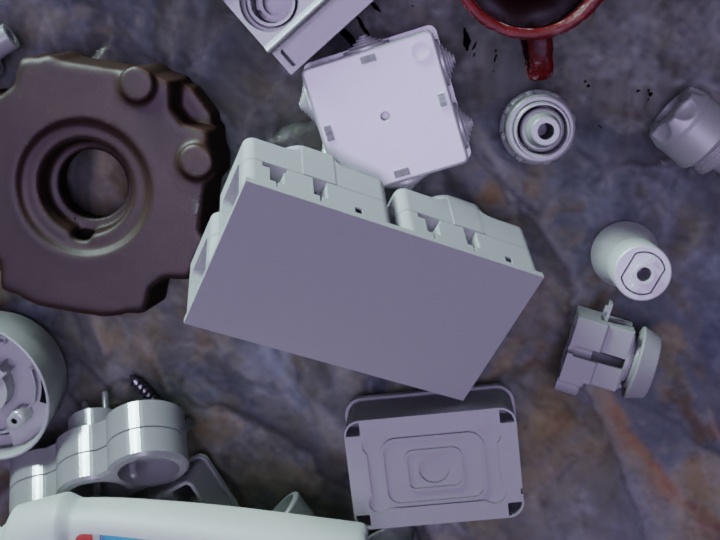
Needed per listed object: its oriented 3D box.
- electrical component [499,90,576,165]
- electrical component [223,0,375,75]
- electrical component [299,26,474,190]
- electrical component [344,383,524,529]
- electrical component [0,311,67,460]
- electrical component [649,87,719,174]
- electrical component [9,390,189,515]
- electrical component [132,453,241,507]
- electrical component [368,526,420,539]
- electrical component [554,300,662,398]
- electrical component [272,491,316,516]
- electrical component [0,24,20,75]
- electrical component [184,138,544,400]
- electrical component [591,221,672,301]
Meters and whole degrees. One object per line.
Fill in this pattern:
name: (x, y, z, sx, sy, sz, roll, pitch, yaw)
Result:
electrical component: (0.111, -0.087, 0.662, 0.048, 0.062, 0.048, 1, 100, 4)
electrical component: (-0.021, -0.188, 0.648, 0.121, 0.063, 0.078, -40, 97, 10)
electrical component: (0.017, -0.098, 0.672, 0.100, 0.048, 0.099, -16, 101, 7)
electrical component: (0.049, 0.121, 0.712, 0.113, 0.057, 0.078, -6, 101, 4)
electrical component: (-0.246, 0.076, 0.716, 0.099, 0.064, 0.099, 1, 102, 3)
electrical component: (0.214, -0.080, 0.668, 0.062, 0.043, 0.043, 40, 101, -7)
electrical component: (-0.178, 0.117, 0.723, 0.138, 0.073, 0.052, -26, 143, 21)
electrical component: (-0.128, 0.200, 0.739, 0.109, 0.056, 0.108, -30, 99, 9)
electrical component: (0.014, 0.225, 0.740, 0.079, 0.044, 0.077, -20, 103, 4)
electrical component: (0.162, 0.055, 0.698, 0.055, 0.048, 0.066, 17, 103, 7)
electrical component: (-0.038, 0.186, 0.737, 0.055, 0.045, 0.045, 42, 101, -6)
electrical component: (-0.247, -0.133, 0.683, 0.062, 0.043, 0.043, -29, 99, 6)
electrical component: (0.000, 0.000, 0.655, 0.186, 0.060, 0.105, 17, 123, -17)
electrical component: (0.172, -0.004, 0.674, 0.044, 0.065, 0.044, 1, 102, 3)
